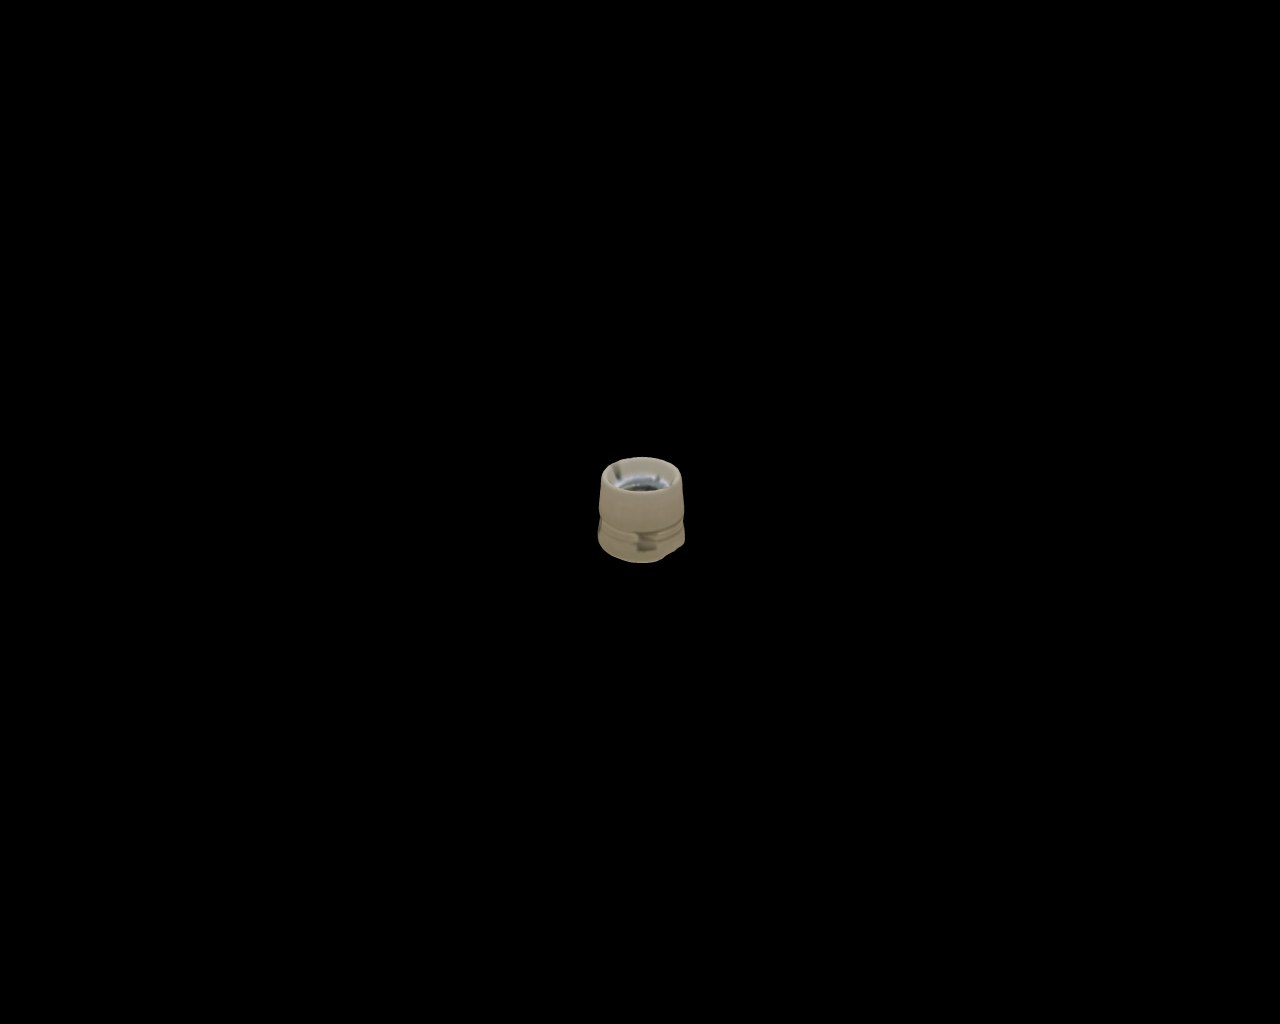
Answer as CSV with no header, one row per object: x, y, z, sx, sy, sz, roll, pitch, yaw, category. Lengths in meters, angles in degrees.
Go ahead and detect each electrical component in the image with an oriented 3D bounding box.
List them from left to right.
0.001,-0.003,0.650,0.055,0.047,0.055,0,29,0,electrical component
